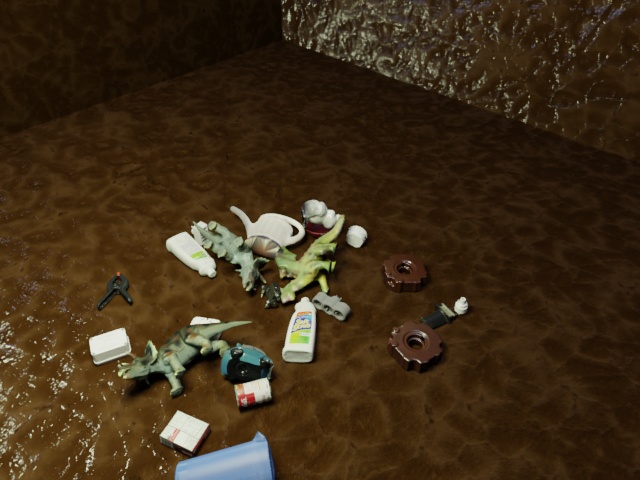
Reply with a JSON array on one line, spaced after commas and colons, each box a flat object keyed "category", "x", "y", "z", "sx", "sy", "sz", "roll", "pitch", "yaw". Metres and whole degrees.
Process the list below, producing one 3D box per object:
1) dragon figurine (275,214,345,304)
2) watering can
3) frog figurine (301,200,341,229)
[{"category": "dragon figurine", "x": -0.055, "y": 0.064, "z": 1.935, "sx": 0.243, "sy": 0.420, "sz": 0.119, "roll": 7, "pitch": -35, "yaw": 14}, {"category": "watering can", "x": -0.239, "y": -0.036, "z": 2.092, "sx": 0.348, "sy": 0.101, "sz": 0.229, "roll": 13, "pitch": 42, "yaw": 11}, {"category": "frog figurine", "x": 0.006, "y": -0.104, "z": 2.073, "sx": 0.159, "sy": 0.125, "sz": 0.134, "roll": -7, "pitch": -33, "yaw": -7}]
